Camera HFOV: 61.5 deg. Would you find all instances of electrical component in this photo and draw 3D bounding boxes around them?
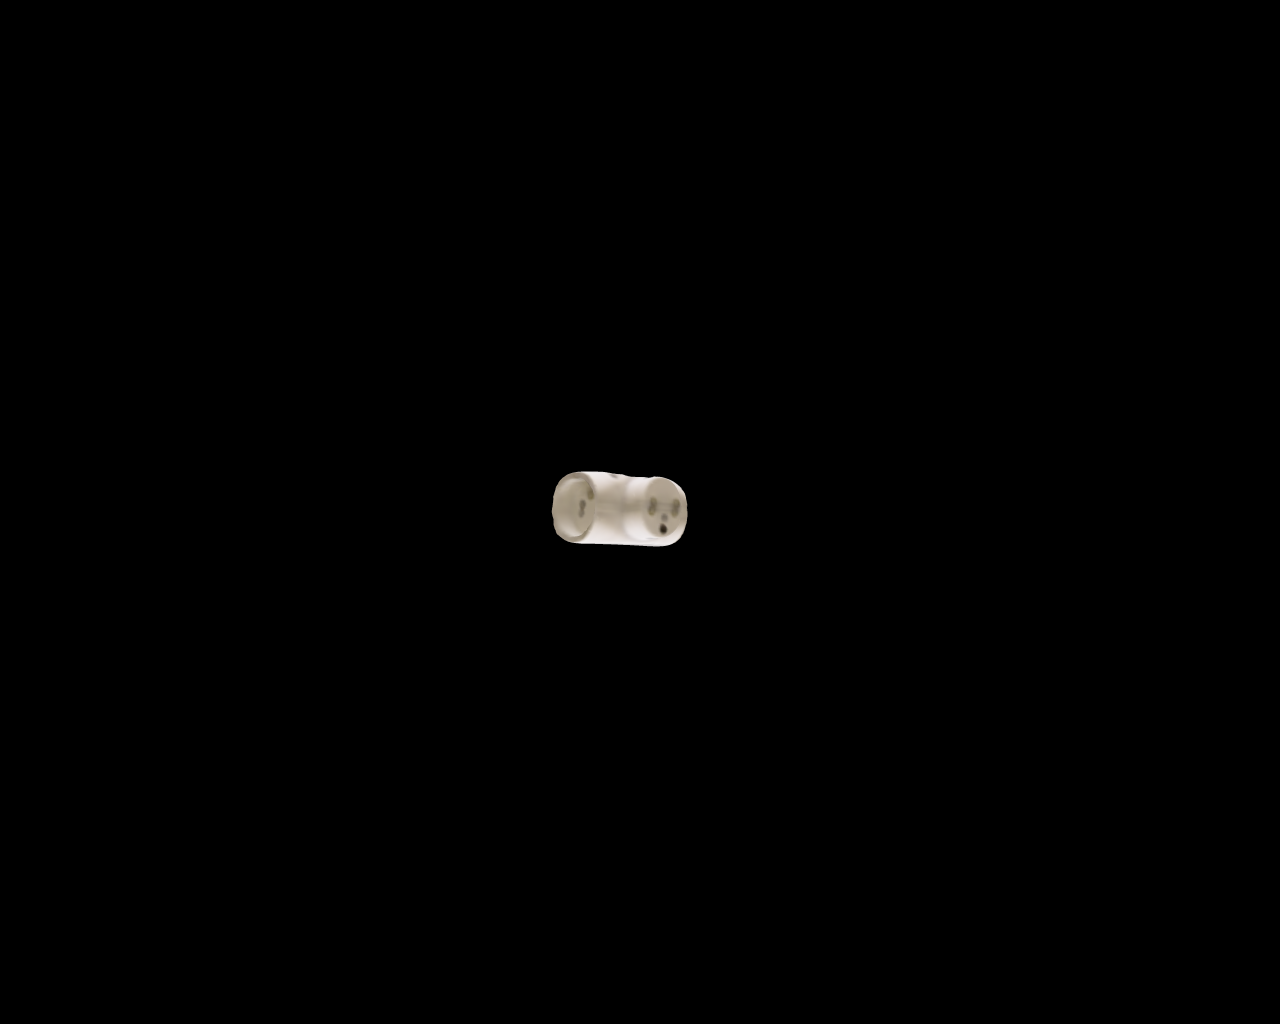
[{"bbox_3d":[0.001,-0.003,0.650,0.077,0.044,0.079,4,-6,-43],"label":"electrical component"}]
